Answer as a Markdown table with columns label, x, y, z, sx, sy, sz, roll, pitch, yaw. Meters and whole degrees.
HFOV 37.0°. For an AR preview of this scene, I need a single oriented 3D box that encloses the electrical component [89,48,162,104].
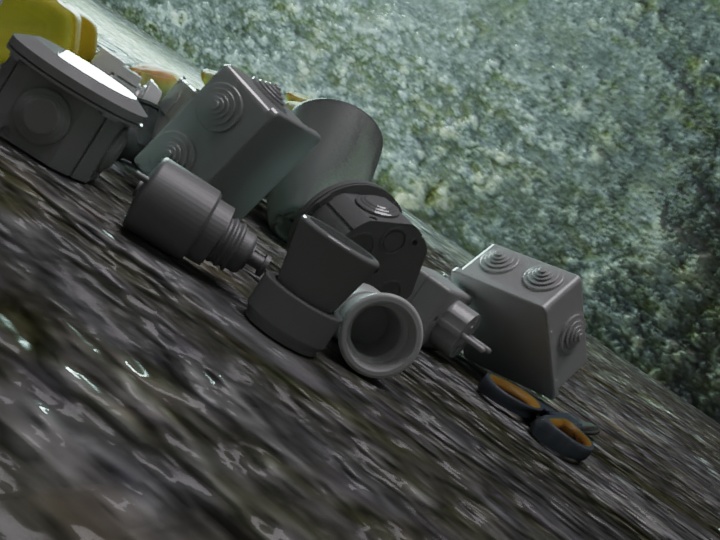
| label | x | y | z | sx | sy | sz | roll | pitch | yaw |
| --- | --- | --- | --- | --- | --- | --- | --- | --- | --- |
| electrical component | -0.184 | -0.132 | 0.810 | 0.055 | 0.048 | 0.066 | 33 | -15 | -19 |

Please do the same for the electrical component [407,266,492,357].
| label | x | y | z | sx | sy | sz | roll | pitch | yaw |
| --- | --- | --- | --- | --- | --- | --- | --- | --- | --- |
| electrical component | 0.060 | 0.036 | 0.764 | 0.077 | 0.047 | 0.066 | 36 | 7 | 20 |

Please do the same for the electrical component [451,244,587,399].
| label | x | y | z | sx | sy | sz | roll | pitch | yaw |
| --- | --- | --- | --- | --- | --- | --- | --- | --- | --- |
| electrical component | 0.121 | 0.036 | 0.806 | 0.100 | 0.048 | 0.099 | 24 | -41 | 40 |

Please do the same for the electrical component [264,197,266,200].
| label | x | y | z | sx | sy | sz | roll | pitch | yaw |
| --- | --- | --- | --- | --- | --- | --- | --- | --- | --- |
| electrical component | -0.101 | -0.096 | 0.986 | 0.062 | 0.043 | 0.043 | 34 | 6 | 12 |

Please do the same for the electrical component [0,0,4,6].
| label | x | y | z | sx | sy | sz | roll | pitch | yaw |
| --- | --- | --- | --- | --- | --- | --- | --- | --- | --- |
| electrical component | -0.242 | -0.153 | 0.540 | 0.113 | 0.078 | 0.057 | 33 | 9 | -1 |

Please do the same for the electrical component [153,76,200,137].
| label | x | y | z | sx | sy | sz | roll | pitch | yaw |
| --- | --- | --- | --- | --- | --- | --- | --- | --- | --- |
| electrical component | -0.117 | -0.094 | 0.838 | 0.096 | 0.061 | 0.062 | 39 | 3 | -28 |

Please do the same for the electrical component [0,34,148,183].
| label | x | y | z | sx | sy | sz | roll | pitch | yaw |
| --- | --- | --- | --- | --- | --- | --- | --- | --- | --- |
| electrical component | -0.159 | -0.086 | 0.575 | 0.080 | 0.051 | 0.080 | 33 | 6 | -4 |

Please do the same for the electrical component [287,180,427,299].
| label | x | y | z | sx | sy | sz | roll | pitch | yaw |
| --- | --- | --- | --- | --- | --- | --- | --- | --- | --- |
| electrical component | -0.001 | -0.012 | 0.680 | 0.080 | 0.080 | 0.051 | 28 | 13 | -40 |

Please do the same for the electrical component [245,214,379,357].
| label | x | y | z | sx | sy | sz | roll | pitch | yaw |
| --- | --- | --- | --- | --- | --- | --- | --- | --- | --- |
| electrical component | -0.024 | 0.008 | 0.517 | 0.045 | 0.055 | 0.045 | 33 | 6 | -4 |

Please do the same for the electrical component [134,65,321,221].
| label | x | y | z | sx | sy | sz | roll | pitch | yaw |
| --- | --- | --- | --- | --- | --- | --- | --- | --- | --- |
| electrical component | -0.082 | -0.075 | 0.672 | 0.048 | 0.100 | 0.100 | 48 | 9 | 12 |

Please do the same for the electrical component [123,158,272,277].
| label | x | y | z | sx | sy | sz | roll | pitch | yaw |
| --- | --- | --- | --- | --- | --- | --- | --- | --- | --- |
| electrical component | -0.080 | -0.022 | 0.531 | 0.078 | 0.040 | 0.040 | 32 | 6 | -12 |

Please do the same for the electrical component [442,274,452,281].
| label | x | y | z | sx | sy | sz | roll | pitch | yaw |
| --- | --- | --- | --- | --- | --- | --- | --- | --- | --- |
| electrical component | 0.052 | 0.024 | 0.842 | 0.048 | 0.048 | 0.062 | 38 | 14 | 36 |

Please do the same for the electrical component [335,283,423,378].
| label | x | y | z | sx | sy | sz | roll | pitch | yaw |
| --- | --- | --- | --- | --- | --- | --- | --- | --- | --- |
| electrical component | 0.004 | 0.028 | 0.573 | 0.044 | 0.044 | 0.065 | 32 | 1 | -15 |
